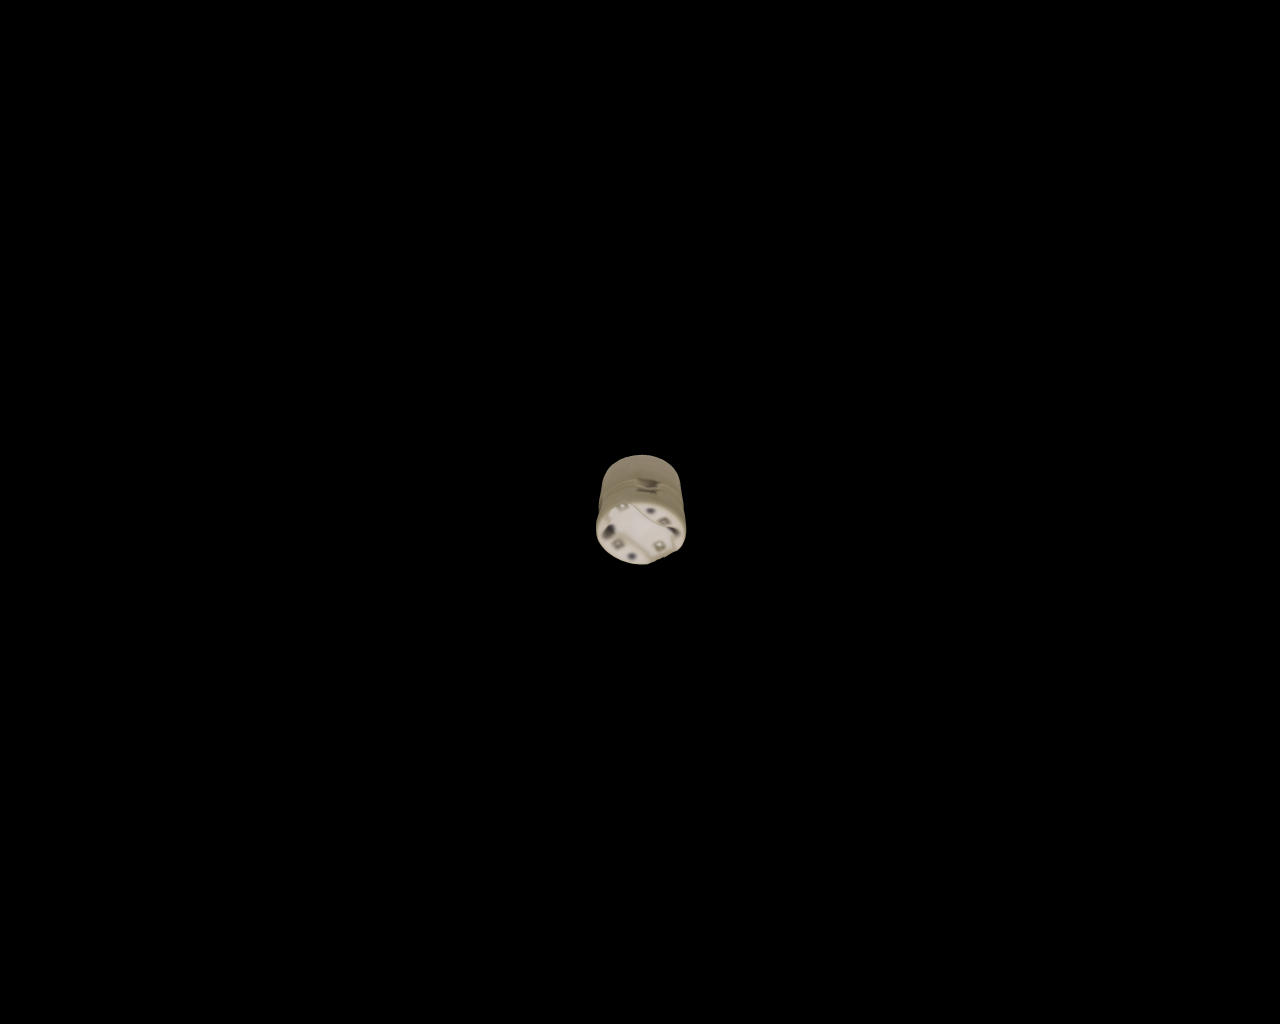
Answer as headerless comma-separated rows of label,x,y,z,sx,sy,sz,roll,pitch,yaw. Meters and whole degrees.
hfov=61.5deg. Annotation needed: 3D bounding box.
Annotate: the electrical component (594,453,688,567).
electrical component,0.001,-0.003,0.650,0.055,0.055,0.047,0,44,0
